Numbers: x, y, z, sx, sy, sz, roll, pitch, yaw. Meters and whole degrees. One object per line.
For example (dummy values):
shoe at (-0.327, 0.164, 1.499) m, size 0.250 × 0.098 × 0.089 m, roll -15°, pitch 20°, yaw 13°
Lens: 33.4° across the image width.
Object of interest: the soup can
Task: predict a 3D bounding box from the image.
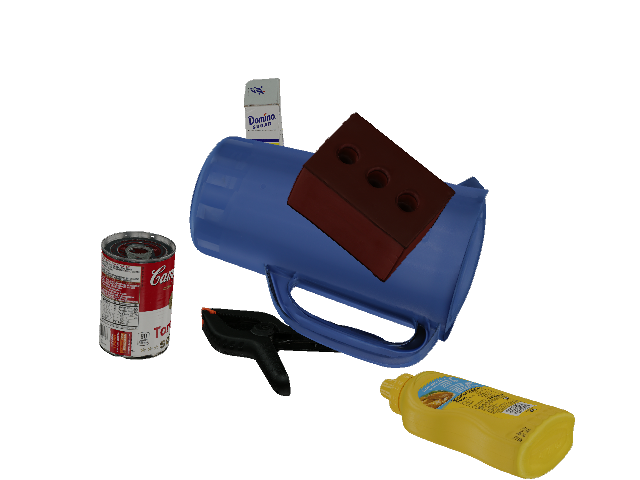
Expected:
soup can at (-0.171, 0.051, 0.992) m, size 0.068 × 0.102 × 0.068 m, roll 6°, pitch 21°, yaw -2°

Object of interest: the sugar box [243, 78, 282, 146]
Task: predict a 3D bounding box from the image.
sugar box at (-0.063, -0.089, 1.228) m, size 0.048 × 0.176 × 0.093 m, roll -4°, pitch 26°, yaw 0°

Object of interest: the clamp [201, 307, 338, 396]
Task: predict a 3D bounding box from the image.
clamp at (-0.066, 0.121, 1.246) m, size 0.210 × 0.036 × 0.164 m, roll 13°, pitch 21°, yaw 29°

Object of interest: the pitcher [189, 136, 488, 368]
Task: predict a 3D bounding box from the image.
pitcher at (0.013, 0.000, 0.912) m, size 0.243 × 0.145 × 0.149 m, roll 16°, pitch 20°, yaw 12°

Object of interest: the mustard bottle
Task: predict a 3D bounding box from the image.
mustard bottle at (0.135, 0.165, 1.013) m, size 0.192 × 0.058 × 0.096 m, roll 15°, pitch 22°, yaw 41°

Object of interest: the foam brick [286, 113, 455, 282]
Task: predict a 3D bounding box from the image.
foam brick at (0.029, -0.025, 0.626) m, size 0.078 × 0.053 × 0.051 m, roll 39°, pitch -26°, yaw 8°
